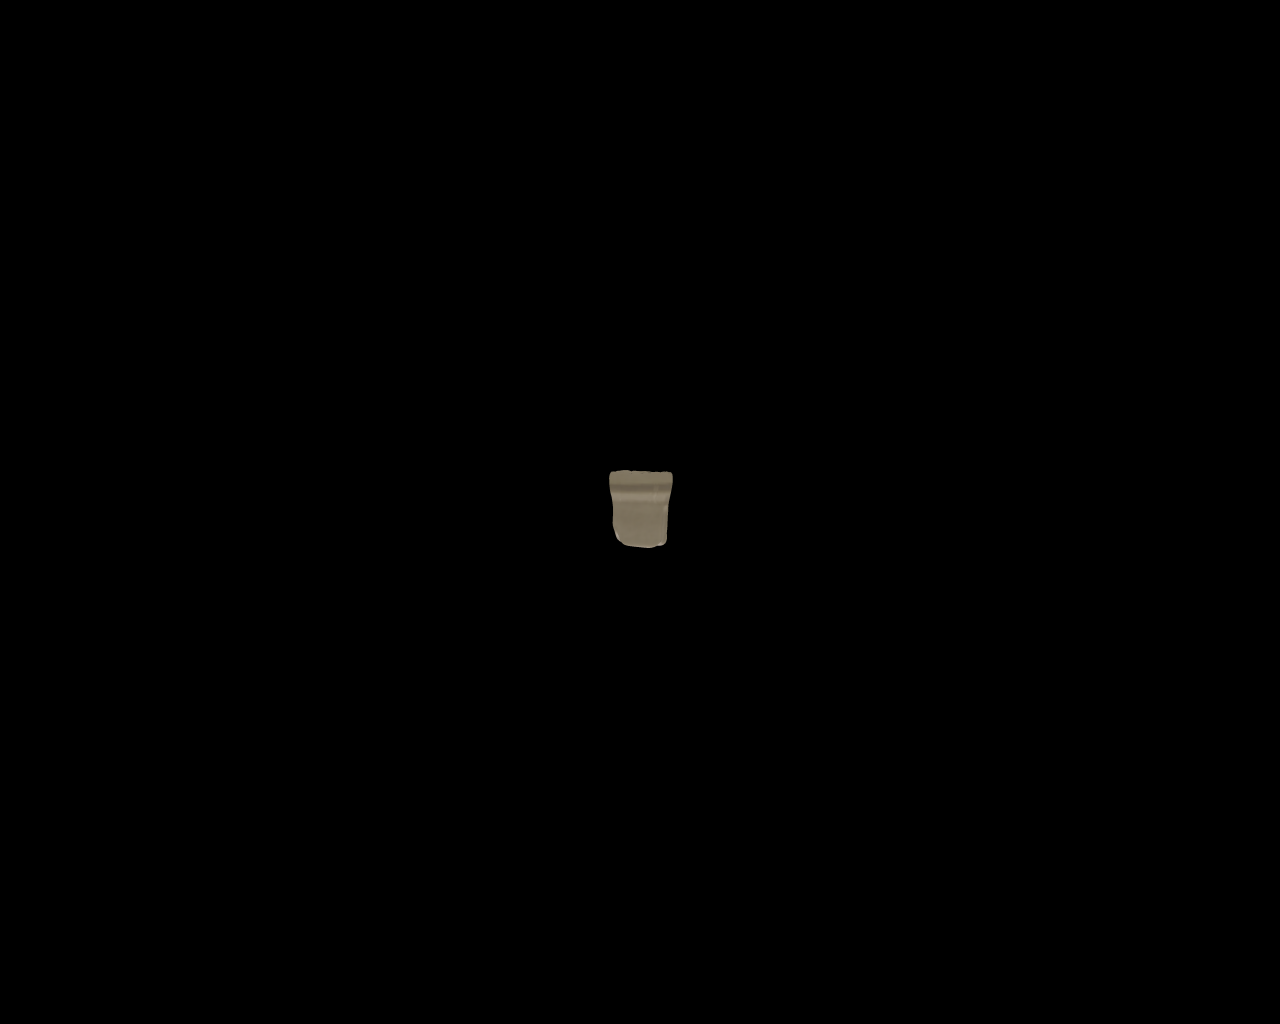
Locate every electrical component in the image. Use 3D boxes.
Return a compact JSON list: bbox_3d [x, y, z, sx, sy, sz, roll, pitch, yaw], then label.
[{"bbox_3d":[0.001,-0.003,0.650,0.040,0.046,0.040,0,2,0],"label":"electrical component"}]
